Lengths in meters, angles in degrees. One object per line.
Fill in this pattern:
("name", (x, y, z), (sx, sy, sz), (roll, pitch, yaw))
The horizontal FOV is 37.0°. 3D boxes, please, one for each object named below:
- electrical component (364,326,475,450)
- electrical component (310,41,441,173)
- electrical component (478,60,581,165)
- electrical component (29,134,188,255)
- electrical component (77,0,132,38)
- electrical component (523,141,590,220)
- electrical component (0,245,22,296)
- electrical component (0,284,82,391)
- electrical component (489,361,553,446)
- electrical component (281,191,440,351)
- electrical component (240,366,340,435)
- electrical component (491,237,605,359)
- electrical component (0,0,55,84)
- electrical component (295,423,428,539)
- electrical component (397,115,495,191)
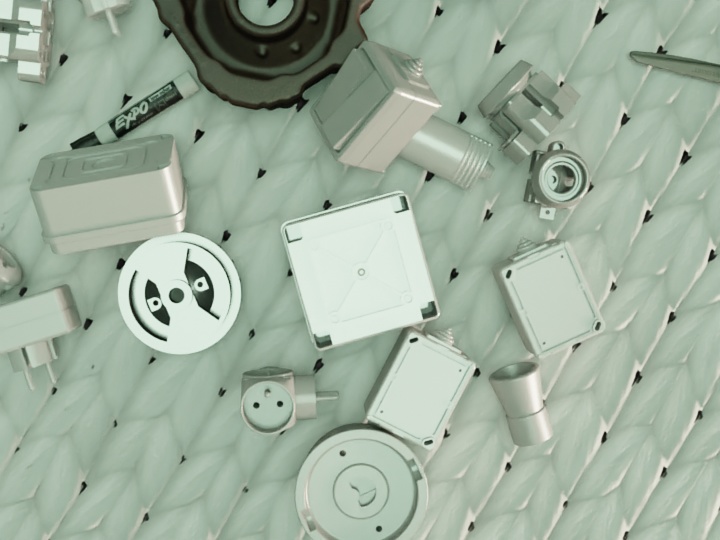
("electrical component", (0.051, 0.090, 0.892), (0.062, 0.061, 0.096), (27, 92, -4))
("electrical component", (0.012, -0.133, 0.848), (0.096, 0.061, 0.061), (-47, 53, 29))
("electrical component", (0.134, -0.134, 0.881), (0.057, 0.058, 0.078), (43, 72, -2))
("electrical component", (-0.198, -0.061, 0.859), (0.113, 0.078, 0.057), (-10, 120, -2))
("electrical component", (-0.206, -0.224, 0.858), (0.047, 0.065, 0.076), (-18, 94, -1))
("electrical component", (0.162, -0.075, 0.888), (0.048, 0.055, 0.066), (10, 93, -3))
("electrical component", (-0.313, 0.009, 0.881), (0.062, 0.048, 0.048), (-38, 94, 7))
("electrical component", (-0.272, 0.061, 0.883), (0.083, 0.047, 0.075), (-18, 94, -1))
("electrical component", (0.139, 0.115, 0.908), (0.044, 0.044, 0.065), (-18, 99, -1))
("electrical component", (0.000, 0.000, 0.886), (0.109, 0.056, 0.108), (-16, 94, -1))
("electrical component", (-0.056, 0.104, 0.880), (0.079, 0.077, 0.044), (-3, 94, -3))
("electrical component", (0.151, 0.016, 0.891), (0.062, 0.061, 0.096), (-24, 94, 0))
("electrical component", (-0.280, -0.192, 0.862), (0.057, 0.058, 0.078), (6, 94, -6))
("electrical component", (0.000, 0.179, 0.896), (0.108, 0.060, 0.108), (0, 94, -2))
("electrical component", (0.074, -0.097, 0.889), (0.081, 0.043, 0.043), (25, 92, -4))
